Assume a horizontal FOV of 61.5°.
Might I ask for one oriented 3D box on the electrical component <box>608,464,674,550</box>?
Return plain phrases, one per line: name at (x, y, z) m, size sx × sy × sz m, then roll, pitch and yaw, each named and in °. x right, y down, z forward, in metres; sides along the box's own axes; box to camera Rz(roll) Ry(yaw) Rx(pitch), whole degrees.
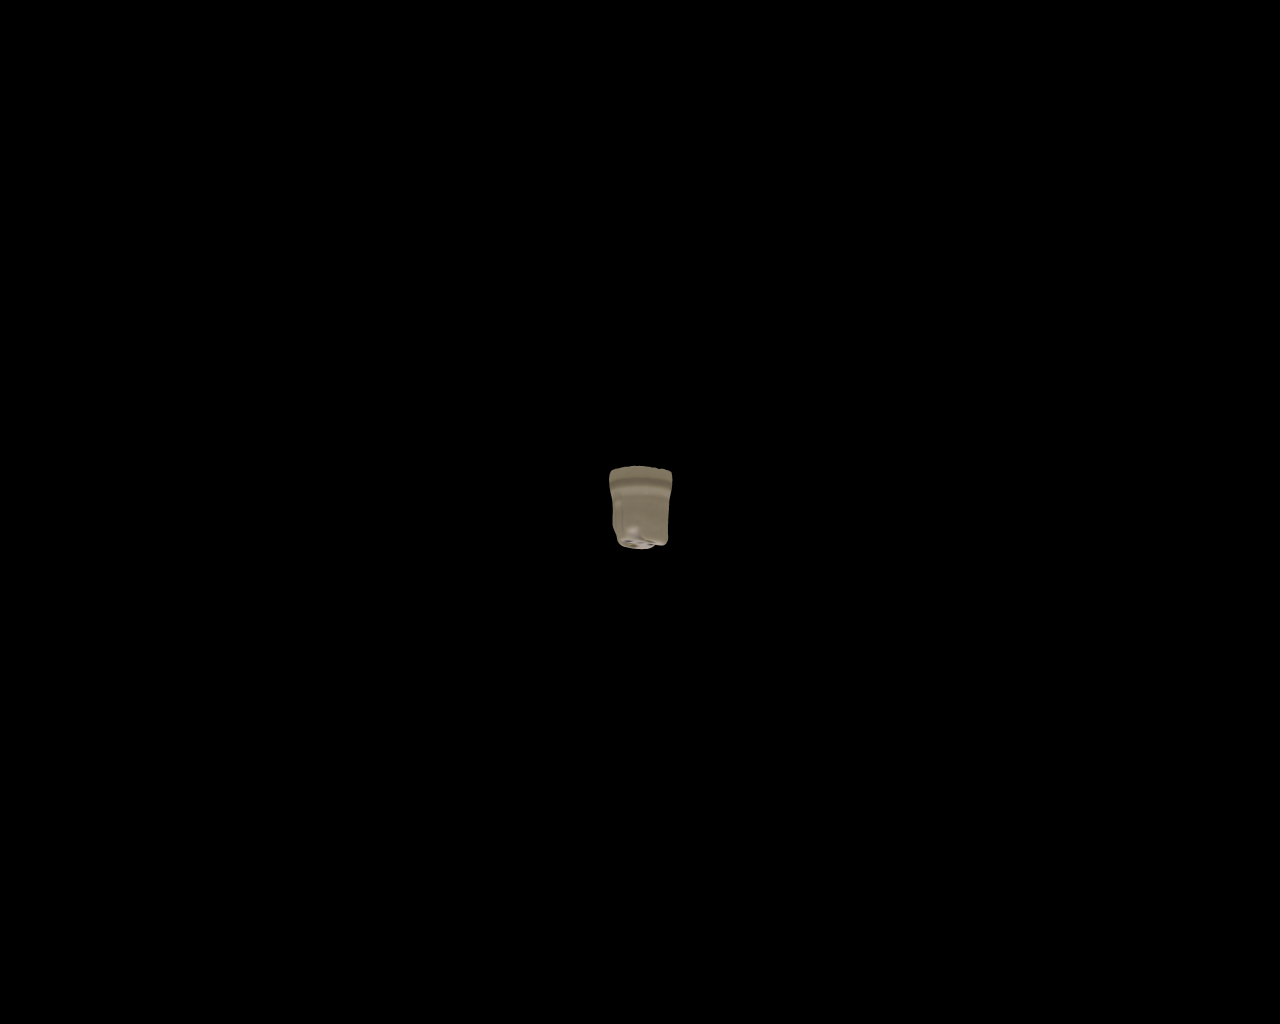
electrical component at (0.001, -0.003, 0.650) m, size 0.040 × 0.046 × 0.040 m, roll 0°, pitch -11°, yaw 0°
